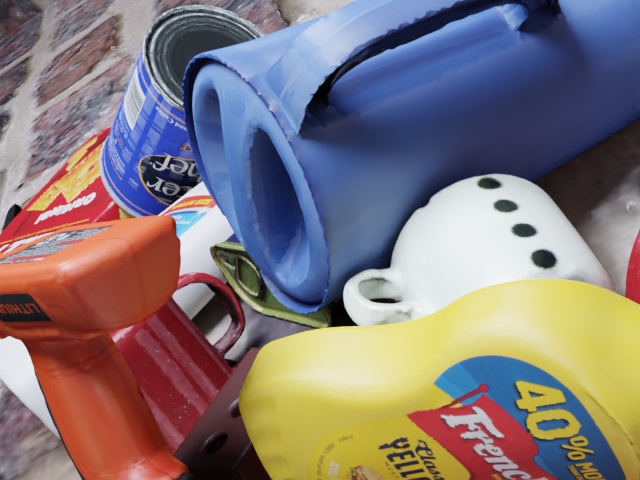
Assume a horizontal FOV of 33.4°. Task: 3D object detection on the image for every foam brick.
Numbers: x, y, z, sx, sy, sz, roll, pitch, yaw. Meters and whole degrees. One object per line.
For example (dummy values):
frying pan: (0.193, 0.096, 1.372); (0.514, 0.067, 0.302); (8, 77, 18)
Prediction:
foam brick: (-0.024, 0.095, 0.502); (0.053, 0.051, 0.078); (-9, 36, 45)

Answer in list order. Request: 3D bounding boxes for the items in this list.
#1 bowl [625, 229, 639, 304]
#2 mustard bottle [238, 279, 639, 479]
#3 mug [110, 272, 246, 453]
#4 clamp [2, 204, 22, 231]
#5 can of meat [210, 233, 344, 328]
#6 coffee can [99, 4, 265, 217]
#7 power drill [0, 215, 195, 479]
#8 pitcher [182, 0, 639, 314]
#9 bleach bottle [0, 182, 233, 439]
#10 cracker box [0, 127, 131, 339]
bowl: (0.181, 0.000, 0.409); (0.162, 0.055, 0.162); (-29, 26, 15)
mustard bottle: (0.069, 0.062, 0.391); (0.192, 0.096, 0.058); (-18, 28, 33)
mug: (-0.094, 0.066, 0.607); (0.117, 0.081, 0.093); (-42, 25, -13)
clamp: (-0.277, 0.001, 1.008); (0.165, 0.036, 0.209); (-28, 26, 30)
can of meat: (-0.004, 0.001, 0.642); (0.083, 0.057, 0.102); (-44, 26, -22)
coffee can: (-0.096, -0.086, 0.777); (0.102, 0.103, 0.140); (-56, 2, -37)
power drill: (-0.060, 0.086, 0.409); (0.057, 0.187, 0.185); (-28, 15, -39)
pitcher: (0.064, -0.075, 0.535); (0.242, 0.145, 0.149); (-26, 24, -21)
bleach bottle: (-0.101, 0.018, 0.710); (0.250, 0.068, 0.103); (-44, 24, -15)
cracker box: (-0.189, -0.016, 0.888); (0.164, 0.072, 0.213); (-12, 34, 43)
